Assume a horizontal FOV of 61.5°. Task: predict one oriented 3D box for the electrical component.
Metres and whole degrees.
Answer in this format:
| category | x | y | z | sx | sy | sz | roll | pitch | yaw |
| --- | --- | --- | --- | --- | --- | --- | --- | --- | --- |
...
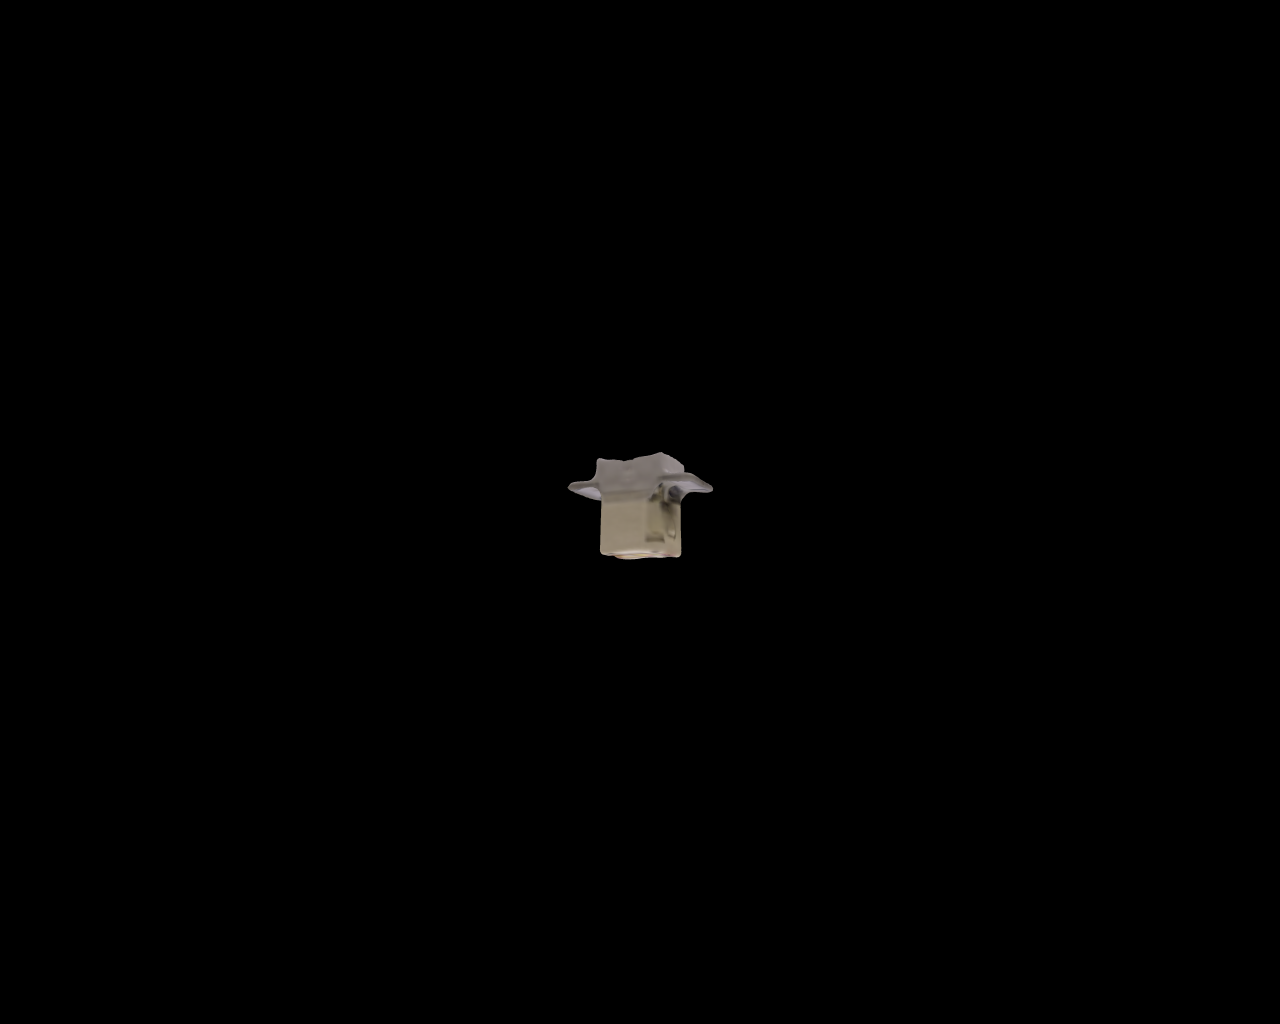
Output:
| category | x | y | z | sx | sy | sz | roll | pitch | yaw |
| --- | --- | --- | --- | --- | --- | --- | --- | --- | --- |
| electrical component | 0.001 | -0.003 | 0.650 | 0.081 | 0.063 | 0.042 | -5 | -11 | 24 |
